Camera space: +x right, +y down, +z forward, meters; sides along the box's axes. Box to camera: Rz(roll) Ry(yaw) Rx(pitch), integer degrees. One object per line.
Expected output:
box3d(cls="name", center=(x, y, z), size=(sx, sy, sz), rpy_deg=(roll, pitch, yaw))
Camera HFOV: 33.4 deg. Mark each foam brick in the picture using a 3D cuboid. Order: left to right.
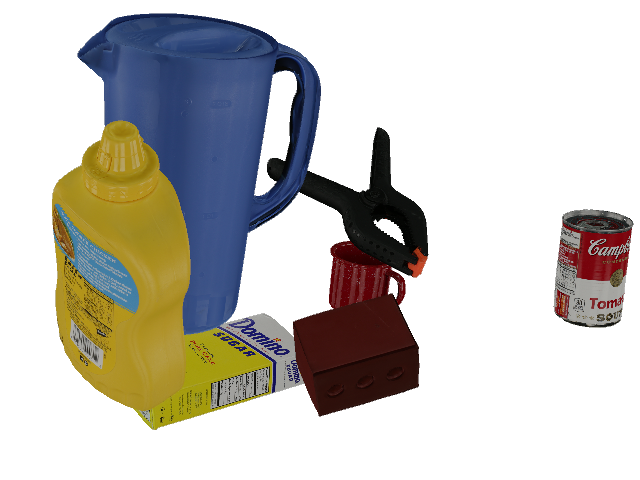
box3d(cls="foam brick", center=(0.025, 0.081, 0.756), size=(0.078, 0.051, 0.053), rpy_deg=(-16, -40, -8))

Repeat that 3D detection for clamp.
box3d(cls="clamp", center=(0.045, -0.040, 1.195), size=(0.164, 0.210, 0.036), rpy_deg=(-13, -37, -23))

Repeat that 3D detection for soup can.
box3d(cls="soup can", center=(0.270, 0.027, 1.060), size=(0.068, 0.102, 0.068), rpy_deg=(1, 18, -1))

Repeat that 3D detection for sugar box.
box3d(cls="sugar box", center=(-0.108, 0.127, 1.068), size=(0.175, 0.048, 0.093), rpy_deg=(-16, 32, -29))

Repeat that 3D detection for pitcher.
box3d(cls="pitcher", center=(-0.100, -0.052, 0.853), size=(0.149, 0.243, 0.144), rpy_deg=(18, 27, 23))

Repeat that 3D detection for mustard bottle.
box3d(cls="mustard bottle", center=(-0.116, 0.010, 0.620), size=(0.058, 0.192, 0.096), rpy_deg=(-30, 58, -33))

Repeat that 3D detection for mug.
box3d(cls="mug", center=(0.065, 0.058, 1.478), size=(0.117, 0.081, 0.093), rpy_deg=(18, 24, 27))
